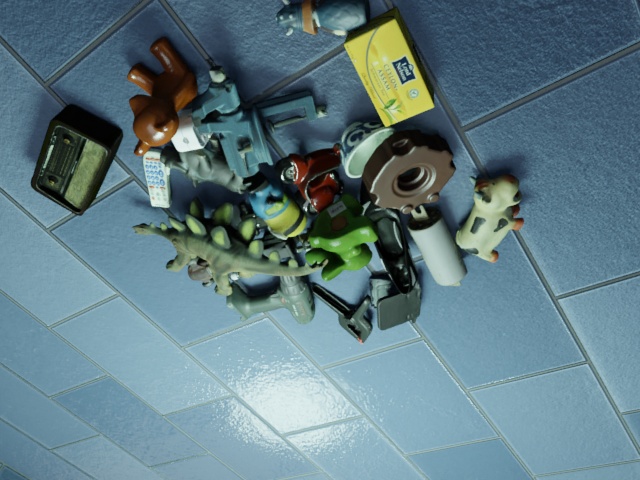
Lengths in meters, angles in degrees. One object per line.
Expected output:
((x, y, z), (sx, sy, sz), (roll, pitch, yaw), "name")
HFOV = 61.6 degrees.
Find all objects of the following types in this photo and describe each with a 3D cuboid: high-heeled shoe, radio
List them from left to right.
((-0.526, -0.169, 1.155), (0.131, 0.073, 0.229), (31, 128, -15), "radio")
((0.137, -0.004, 1.115), (0.086, 0.145, 0.248), (-19, 125, 24), "high-heeled shoe")

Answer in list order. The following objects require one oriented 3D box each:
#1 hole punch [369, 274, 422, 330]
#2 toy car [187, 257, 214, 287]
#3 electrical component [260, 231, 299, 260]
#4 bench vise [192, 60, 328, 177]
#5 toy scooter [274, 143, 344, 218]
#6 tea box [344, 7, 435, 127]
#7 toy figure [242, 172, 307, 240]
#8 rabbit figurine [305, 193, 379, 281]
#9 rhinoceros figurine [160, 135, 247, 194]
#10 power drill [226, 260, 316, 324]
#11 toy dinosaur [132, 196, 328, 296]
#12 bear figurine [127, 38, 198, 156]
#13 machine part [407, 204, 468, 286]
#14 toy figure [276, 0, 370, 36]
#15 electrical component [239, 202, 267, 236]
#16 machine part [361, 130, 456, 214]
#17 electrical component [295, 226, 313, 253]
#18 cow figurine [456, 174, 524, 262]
((0.176, 0.139, 1.279), (0.116, 0.092, 0.142), (-15, 127, -10), "hole punch")
((-0.237, 0.059, 1.302), (0.202, 0.053, 0.089), (-16, 118, 24), "toy car")
((-0.112, 0.017, 1.229), (0.119, 0.075, 0.047), (-16, 124, 18), "electrical component")
((-0.109, -0.232, 0.999), (0.241, 0.129, 0.223), (-15, 118, -3), "bench vise")
((-0.001, -0.127, 1.078), (0.135, 0.075, 0.183), (-32, 144, 2), "toy scooter")
((0.123, -0.294, 0.927), (0.098, 0.068, 0.169), (-20, 122, 26), "tea box")
((-0.091, -0.069, 1.127), (0.089, 0.082, 0.180), (-15, 139, 14), "toy figure")
((0.055, 0.018, 1.119), (0.159, 0.121, 0.170), (-38, 140, -5), "rabbit figurine")
((-0.235, -0.156, 1.117), (0.190, 0.073, 0.112), (18, 141, -7), "rhinoceros figurine")
((-0.120, 0.131, 1.311), (0.207, 0.086, 0.231), (-13, 139, 16), "power drill")
((-0.202, 0.020, 1.148), (0.472, 0.105, 0.198), (15, 135, 14), "toy dinosaur")
((-0.298, -0.251, 0.962), (0.120, 0.196, 0.132), (-31, 117, 34), "bear figurine")
((0.253, 0.016, 1.154), (0.079, 0.079, 0.243), (-18, 123, 24), "machine part")
((0.004, -0.371, 0.892), (0.155, 0.064, 0.057), (2, 167, 16), "toy figure")
((-0.145, -0.049, 1.214), (0.063, 0.021, 0.093), (-8, 127, 17), "electrical component")
((0.170, -0.128, 1.025), (0.179, 0.056, 0.179), (-11, 140, -9), "machine part")
((-0.001, -0.003, 1.186), (0.102, 0.045, 0.078), (-15, 142, -19), "electrical component")
((0.338, -0.052, 1.080), (0.127, 0.085, 0.194), (14, 132, -9), "cow figurine")
